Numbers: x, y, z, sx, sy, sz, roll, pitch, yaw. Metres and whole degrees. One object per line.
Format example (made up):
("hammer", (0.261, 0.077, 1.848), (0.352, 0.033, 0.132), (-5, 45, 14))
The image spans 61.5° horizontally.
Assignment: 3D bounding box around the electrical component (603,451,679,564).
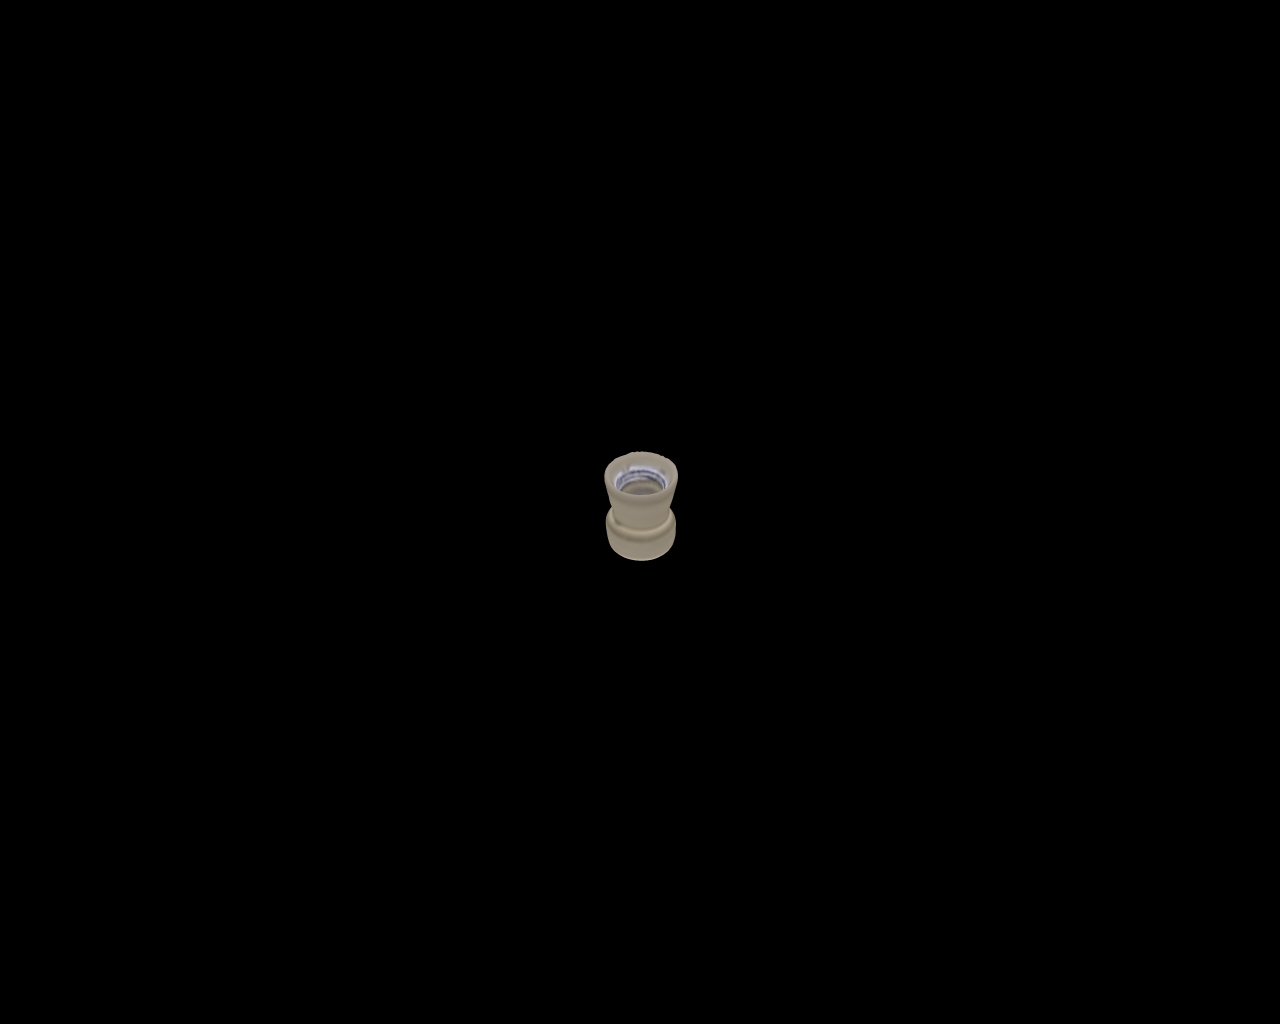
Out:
("electrical component", (0.001, -0.003, 0.650), (0.045, 0.055, 0.045), (0, 40, 0))
